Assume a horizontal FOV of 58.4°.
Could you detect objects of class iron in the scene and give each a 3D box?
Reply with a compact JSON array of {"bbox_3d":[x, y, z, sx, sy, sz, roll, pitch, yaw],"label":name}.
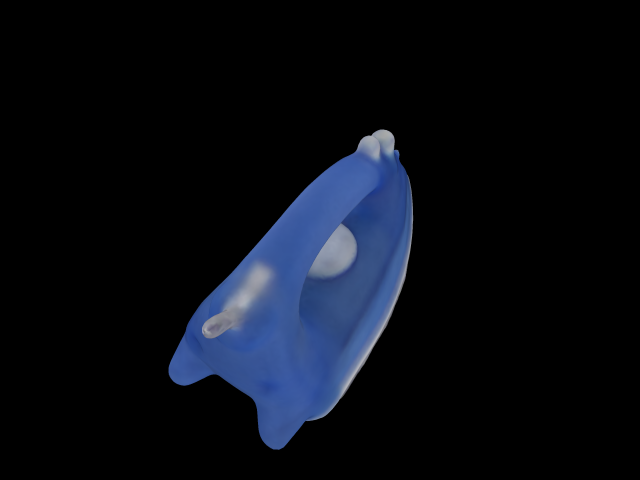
[{"bbox_3d":[0.004,0.001,0.400,0.118,0.141,0.259,28,62,16],"label":"iron"}]
